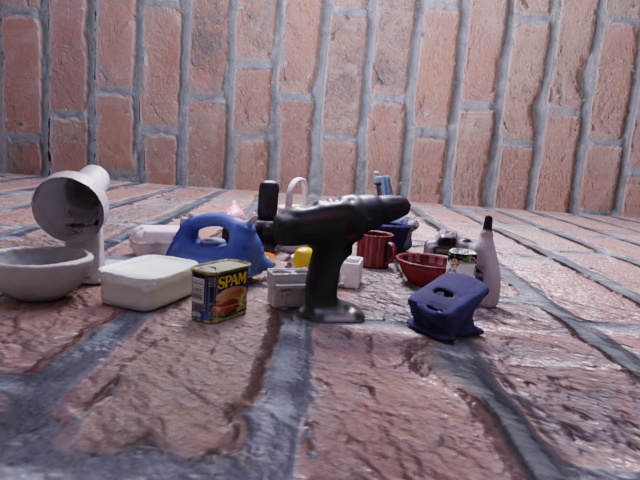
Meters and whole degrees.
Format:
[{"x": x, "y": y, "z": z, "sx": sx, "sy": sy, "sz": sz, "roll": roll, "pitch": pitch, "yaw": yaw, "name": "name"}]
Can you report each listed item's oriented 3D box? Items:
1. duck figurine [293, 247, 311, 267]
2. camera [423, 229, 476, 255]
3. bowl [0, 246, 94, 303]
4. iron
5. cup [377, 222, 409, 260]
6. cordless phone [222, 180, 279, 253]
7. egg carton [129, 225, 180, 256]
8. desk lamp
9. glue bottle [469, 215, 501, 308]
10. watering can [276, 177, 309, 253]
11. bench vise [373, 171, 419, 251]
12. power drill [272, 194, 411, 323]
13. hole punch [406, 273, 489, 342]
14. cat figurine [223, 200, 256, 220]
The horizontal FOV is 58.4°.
[{"x": -0.035, "y": 0.057, "z": 1.101, "sx": 0.077, "sy": 0.086, "sz": 0.105, "roll": 12, "pitch": 12, "yaw": 40, "name": "duck figurine"}, {"x": 0.328, "y": 0.023, "z": 1.417, "sx": 0.143, "sy": 0.101, "sz": 0.137, "roll": 6, "pitch": 10, "yaw": 9, "name": "camera"}, {"x": -0.459, "y": 0.059, "z": 0.936, "sx": 0.167, "sy": 0.075, "sz": 0.167, "roll": 4, "pitch": 9, "yaw": 0, "name": "bowl"}, {"x": -0.222, "y": 0.006, "z": 1.158, "sx": 0.257, "sy": 0.141, "sz": 0.119, "roll": 9, "pitch": 11, "yaw": 28, "name": "iron"}, {"x": 0.180, "y": 0.000, "z": 1.509, "sx": 0.092, "sy": 0.095, "sz": 0.117, "roll": 2, "pitch": 10, "yaw": -14, "name": "cup"}, {"x": -0.170, "y": -0.060, "z": 1.446, "sx": 0.148, "sy": 0.185, "sz": 0.094, "roll": 0, "pitch": 10, "yaw": -22, "name": "cordless phone"}, {"x": -0.361, "y": 0.005, "z": 1.325, "sx": 0.151, "sy": 0.069, "sz": 0.107, "roll": -1, "pitch": 11, "yaw": -27, "name": "egg carton"}, {"x": -0.432, "y": -0.028, "z": 1.048, "sx": 0.118, "sy": 0.213, "sz": 0.203, "roll": 3, "pitch": 10, "yaw": -6, "name": "desk lamp"}, {"x": 0.312, "y": 0.038, "z": 1.095, "sx": 0.037, "sy": 0.173, "sz": 0.077, "roll": -4, "pitch": 13, "yaw": -40, "name": "glue bottle"}, {"x": -0.071, "y": -0.070, "z": 1.519, "sx": 0.172, "sy": 0.194, "sz": 0.101, "roll": 5, "pitch": 10, "yaw": 8, "name": "watering can"}, {"x": 0.203, "y": -0.083, "z": 1.640, "sx": 0.206, "sy": 0.220, "sz": 0.122, "roll": 10, "pitch": 11, "yaw": 30, "name": "bench vise"}, {"x": 0.034, "y": 0.026, "z": 0.942, "sx": 0.230, "sy": 0.208, "sz": 0.075, "roll": 1, "pitch": 10, "yaw": -16, "name": "power drill"}, {"x": 0.202, "y": 0.103, "z": 0.909, "sx": 0.101, "sy": 0.091, "sz": 0.108, "roll": -2, "pitch": 11, "yaw": -32, "name": "hole punch"}, {"x": -0.219, "y": -0.049, "z": 1.561, "sx": 0.067, "sy": 0.118, "sz": 0.128, "roll": 12, "pitch": 12, "yaw": 39, "name": "cat figurine"}]
